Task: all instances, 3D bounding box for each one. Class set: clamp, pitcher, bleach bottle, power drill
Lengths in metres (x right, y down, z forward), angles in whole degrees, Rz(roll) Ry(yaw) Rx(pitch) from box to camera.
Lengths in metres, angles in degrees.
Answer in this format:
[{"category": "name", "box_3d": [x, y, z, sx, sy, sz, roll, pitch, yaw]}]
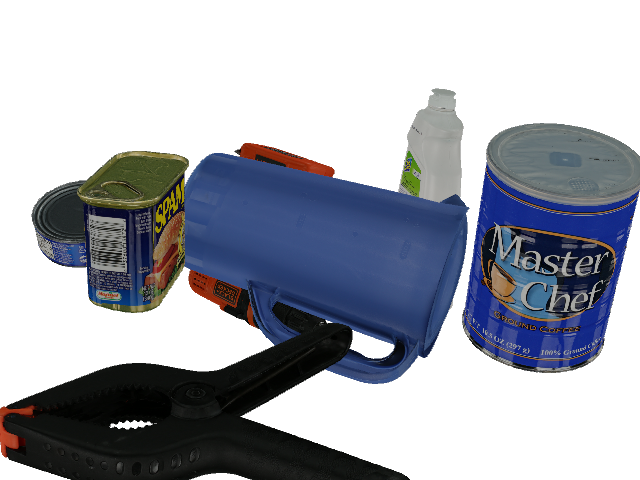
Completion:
[{"category": "clamp", "box_3d": [-0.062, 0.091, 0.576, 0.210, 0.036, 0.164, 1, 24, -4]}, {"category": "pitcher", "box_3d": [-0.002, 0.013, 0.920, 0.243, 0.145, 0.149, 16, 19, 13]}, {"category": "bleach bottle", "box_3d": [0.128, -0.049, 1.241, 0.068, 0.251, 0.103, -1, 22, -22]}, {"category": "power drill", "box_3d": [-0.049, 0.001, 1.131, 0.185, 0.188, 0.057, 23, 9, 33]}]

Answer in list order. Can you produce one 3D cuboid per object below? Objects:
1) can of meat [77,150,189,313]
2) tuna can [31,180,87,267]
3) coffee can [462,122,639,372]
[{"category": "can of meat", "box_3d": [-0.129, -0.007, 0.754, 0.057, 0.084, 0.102, 6, 23, 8]}, {"category": "tuna can", "box_3d": [-0.212, -0.015, 0.956, 0.086, 0.034, 0.086, 0, 41, 0]}, {"category": "coffee can", "box_3d": [0.156, 0.004, 0.733, 0.103, 0.140, 0.103, 2, 32, -2]}]
